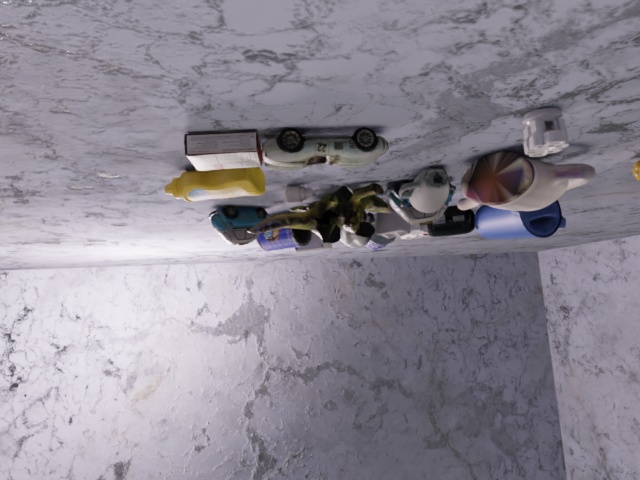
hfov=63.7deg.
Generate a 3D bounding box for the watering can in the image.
[{"bbox_3d":[0.380,-0.106,1.078,0.224,0.105,0.345,4,-11,-38],"label":"watering can"}]

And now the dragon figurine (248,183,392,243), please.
[{"bbox_3d":[0.004,-0.062,1.231,0.411,0.122,0.243,-7,5,-21],"label":"dragon figurine"}]

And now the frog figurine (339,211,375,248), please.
[{"bbox_3d":[0.065,-0.033,1.479,0.160,0.120,0.140,-8,31,-11],"label":"frog figurine"}]
